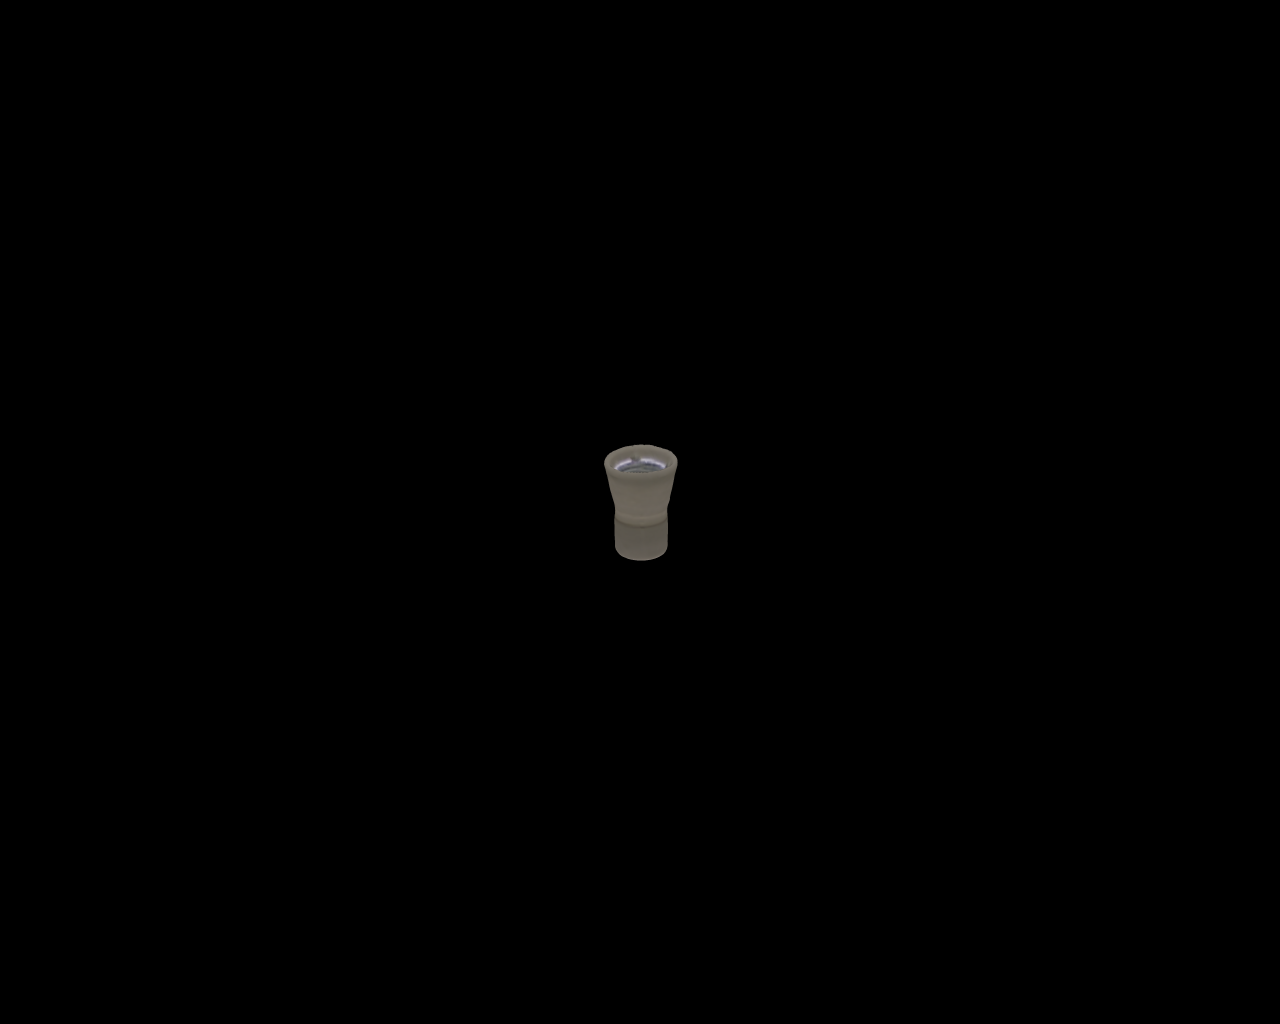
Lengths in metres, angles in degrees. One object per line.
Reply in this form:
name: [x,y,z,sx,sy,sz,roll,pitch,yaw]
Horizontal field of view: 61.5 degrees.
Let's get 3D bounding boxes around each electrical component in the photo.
electrical component: [0.001,-0.003,0.650,0.044,0.065,0.044,0,25,0]
